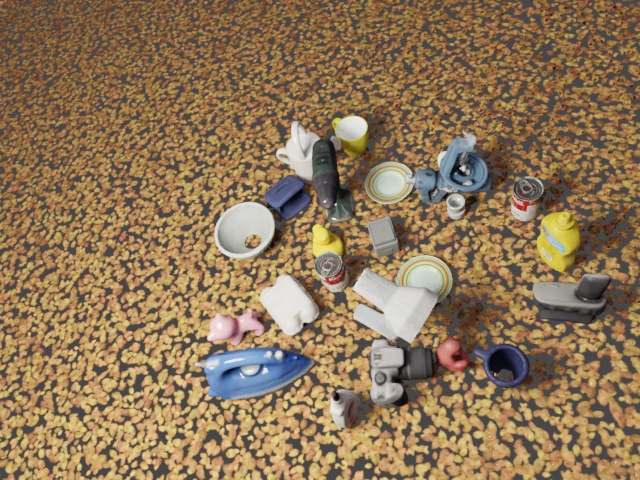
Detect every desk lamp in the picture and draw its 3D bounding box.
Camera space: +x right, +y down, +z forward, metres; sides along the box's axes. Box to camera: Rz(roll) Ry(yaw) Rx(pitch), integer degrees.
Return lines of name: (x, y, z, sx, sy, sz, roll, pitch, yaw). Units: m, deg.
desk lamp: (0.160, 0.149, 1.264, 0.202, 0.214, 0.118, 26, 72, 25)

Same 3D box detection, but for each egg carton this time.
egg carton: (-0.074, 0.157, 1.405, 0.107, 0.069, 0.150, -39, 60, -8)

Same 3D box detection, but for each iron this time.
iron: (-0.151, 0.285, 1.315, 0.258, 0.142, 0.118, -13, 60, 8)

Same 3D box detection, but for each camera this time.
camera: (0.179, 0.285, 1.252, 0.136, 0.101, 0.143, -5, 62, 12)

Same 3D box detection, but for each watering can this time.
watering can: (-0.032, -0.244, 1.535, 0.173, 0.194, 0.100, -23, 59, 2)

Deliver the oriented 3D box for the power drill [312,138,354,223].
power drill: (0.030, -0.132, 1.451, 0.075, 0.209, 0.229, -13, 60, 8)

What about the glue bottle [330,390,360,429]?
glue bottle: (0.046, 0.347, 1.212, 0.037, 0.173, 0.078, 11, 66, 20)

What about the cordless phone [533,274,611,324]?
cordless phone: (0.531, 0.103, 1.208, 0.147, 0.185, 0.094, 0, 63, 15)

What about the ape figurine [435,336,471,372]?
ape figurine: (0.289, 0.244, 1.251, 0.076, 0.092, 0.078, -6, 61, 12)

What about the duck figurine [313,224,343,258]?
duck figurine: (0.013, 0.005, 1.453, 0.077, 0.086, 0.104, -29, 59, -2)

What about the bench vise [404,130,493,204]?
bench vise: (0.314, -0.165, 1.387, 0.207, 0.220, 0.121, -22, 59, 3)

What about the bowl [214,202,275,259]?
bowl: (-0.191, -0.013, 1.523, 0.167, 0.075, 0.167, -6, 61, 12)

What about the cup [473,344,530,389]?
cup: (0.379, 0.270, 1.212, 0.117, 0.095, 0.092, 23, 71, 24)

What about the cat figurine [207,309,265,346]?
cat figurine: (-0.210, 0.205, 1.388, 0.128, 0.118, 0.067, -26, 59, 0)

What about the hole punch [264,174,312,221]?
hole punch: (-0.095, -0.124, 1.548, 0.109, 0.091, 0.100, -42, 60, -9)
